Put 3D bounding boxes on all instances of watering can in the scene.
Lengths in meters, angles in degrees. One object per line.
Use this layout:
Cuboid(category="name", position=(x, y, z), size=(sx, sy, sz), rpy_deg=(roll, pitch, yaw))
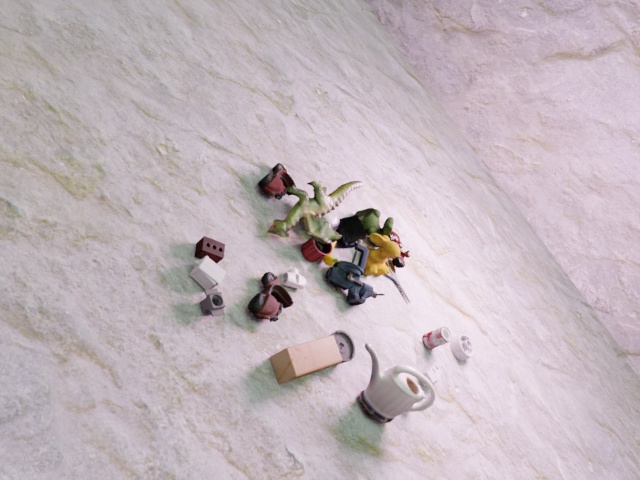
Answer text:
Cuboid(category="watering can", position=(0.218, 0.477, 1.696), size=(0.345, 0.221, 0.106), rpy_deg=(37, 22, -17))

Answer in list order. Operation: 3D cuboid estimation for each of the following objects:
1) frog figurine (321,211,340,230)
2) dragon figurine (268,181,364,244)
Cuboid(category="frog figurine", position=(-0.003, -0.095, 1.970), size=(0.139, 0.122, 0.158), rpy_deg=(-32, 99, -32))
Cuboid(category="dragon figurine", position=(0.006, -0.095, 1.882), size=(0.411, 0.120, 0.246), rpy_deg=(-10, 70, -17))
